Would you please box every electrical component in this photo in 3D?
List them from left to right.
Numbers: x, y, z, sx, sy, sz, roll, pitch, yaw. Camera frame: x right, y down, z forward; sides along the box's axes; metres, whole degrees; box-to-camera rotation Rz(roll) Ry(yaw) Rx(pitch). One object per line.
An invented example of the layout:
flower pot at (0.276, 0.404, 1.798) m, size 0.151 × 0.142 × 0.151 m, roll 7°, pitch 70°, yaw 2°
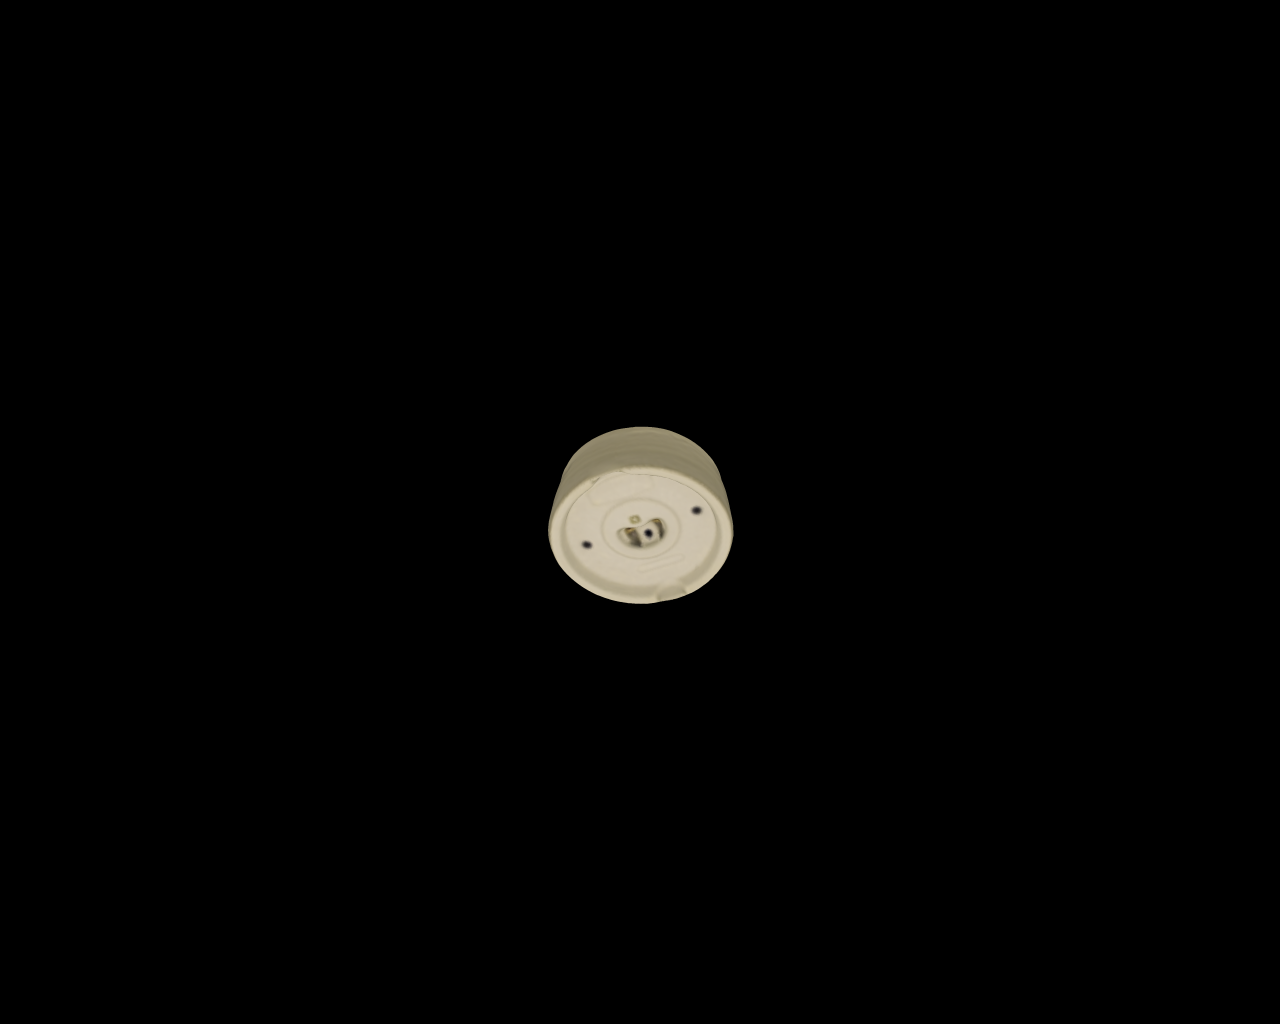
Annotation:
electrical component at (0.001, -0.003, 0.650) m, size 0.108 × 0.108 × 0.060 m, roll 0°, pitch 39°, yaw 0°
